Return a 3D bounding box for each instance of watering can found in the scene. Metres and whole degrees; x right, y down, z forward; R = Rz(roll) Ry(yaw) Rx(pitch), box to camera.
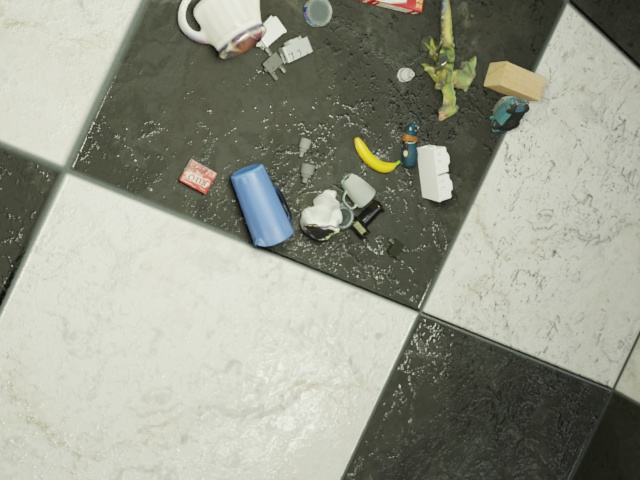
[{"bbox_3d":[-0.224,-0.649,1.426,0.346,0.105,0.223,-31,98,7],"label":"watering can"}]

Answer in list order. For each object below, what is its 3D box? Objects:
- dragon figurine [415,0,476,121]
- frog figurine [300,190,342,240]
[{"bbox_3d":[0.464,-0.623,1.799,0.243,0.123,0.407,3,103,-42],"label":"dragon figurine"},{"bbox_3d":[0.005,-0.086,1.700,0.137,0.163,0.120,-1,145,6],"label":"frog figurine"}]
